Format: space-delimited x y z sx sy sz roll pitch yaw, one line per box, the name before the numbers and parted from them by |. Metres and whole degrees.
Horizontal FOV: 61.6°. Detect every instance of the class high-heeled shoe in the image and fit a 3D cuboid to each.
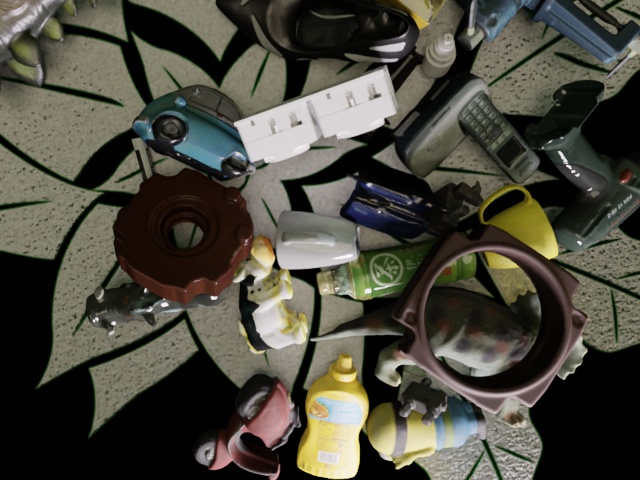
high-heeled shoe | -0.008 -0.265 0.651 0.249 0.145 0.086 9 102 -8

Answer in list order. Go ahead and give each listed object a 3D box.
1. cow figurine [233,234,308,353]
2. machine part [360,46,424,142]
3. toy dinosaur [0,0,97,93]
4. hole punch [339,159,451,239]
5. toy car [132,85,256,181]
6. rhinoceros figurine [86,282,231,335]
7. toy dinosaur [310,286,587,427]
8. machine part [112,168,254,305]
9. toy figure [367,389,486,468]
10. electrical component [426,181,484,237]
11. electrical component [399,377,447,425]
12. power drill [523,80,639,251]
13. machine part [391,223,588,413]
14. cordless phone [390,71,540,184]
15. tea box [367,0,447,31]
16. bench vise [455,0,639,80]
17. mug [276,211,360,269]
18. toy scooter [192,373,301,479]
cow figurine | -0.085 0.079 0.770 0.098 0.068 0.167 -19 103 7
machine part | 0.081 -0.207 0.727 0.084 0.039 0.139 37 100 -2
toy dinosaur | -0.468 -0.257 0.646 0.472 0.105 0.198 -6 107 2
hole punch | 0.089 -0.045 0.728 0.142 0.116 0.092 21 109 -6
toy car | -0.151 -0.145 0.694 0.161 0.109 0.103 22 84 -17
rhinoceros figurine | -0.217 0.078 0.736 0.190 0.112 0.073 -11 106 -9
toy dinosaur | 0.206 0.133 0.774 0.405 0.131 0.192 18 95 -5
machine part | -0.174 -0.008 0.693 0.179 0.056 0.179 4 66 -9
toy figure | 0.161 0.280 0.824 0.180 0.082 0.089 -10 105 1
electrical component | 0.181 -0.044 0.739 0.045 0.102 0.078 21 61 -15
electrical component | 0.157 0.237 0.797 0.063 0.094 0.021 12 114 30
power drill | 0.378 -0.114 0.727 0.232 0.086 0.207 -48 122 -5
machine part | 0.210 0.096 0.680 0.201 0.087 0.201 34 90 3
cordless phone | 0.201 -0.121 0.734 0.184 0.089 0.146 40 98 -18
tea box | 0.077 -0.336 0.664 0.169 0.098 0.068 33 98 -9
bench vise | 0.294 -0.294 0.667 0.241 0.129 0.223 41 78 7
mug | -0.001 -0.002 0.723 0.107 0.109 0.080 0 81 9
toy scooter | -0.091 0.296 0.815 0.135 0.075 0.184 39 101 -11
